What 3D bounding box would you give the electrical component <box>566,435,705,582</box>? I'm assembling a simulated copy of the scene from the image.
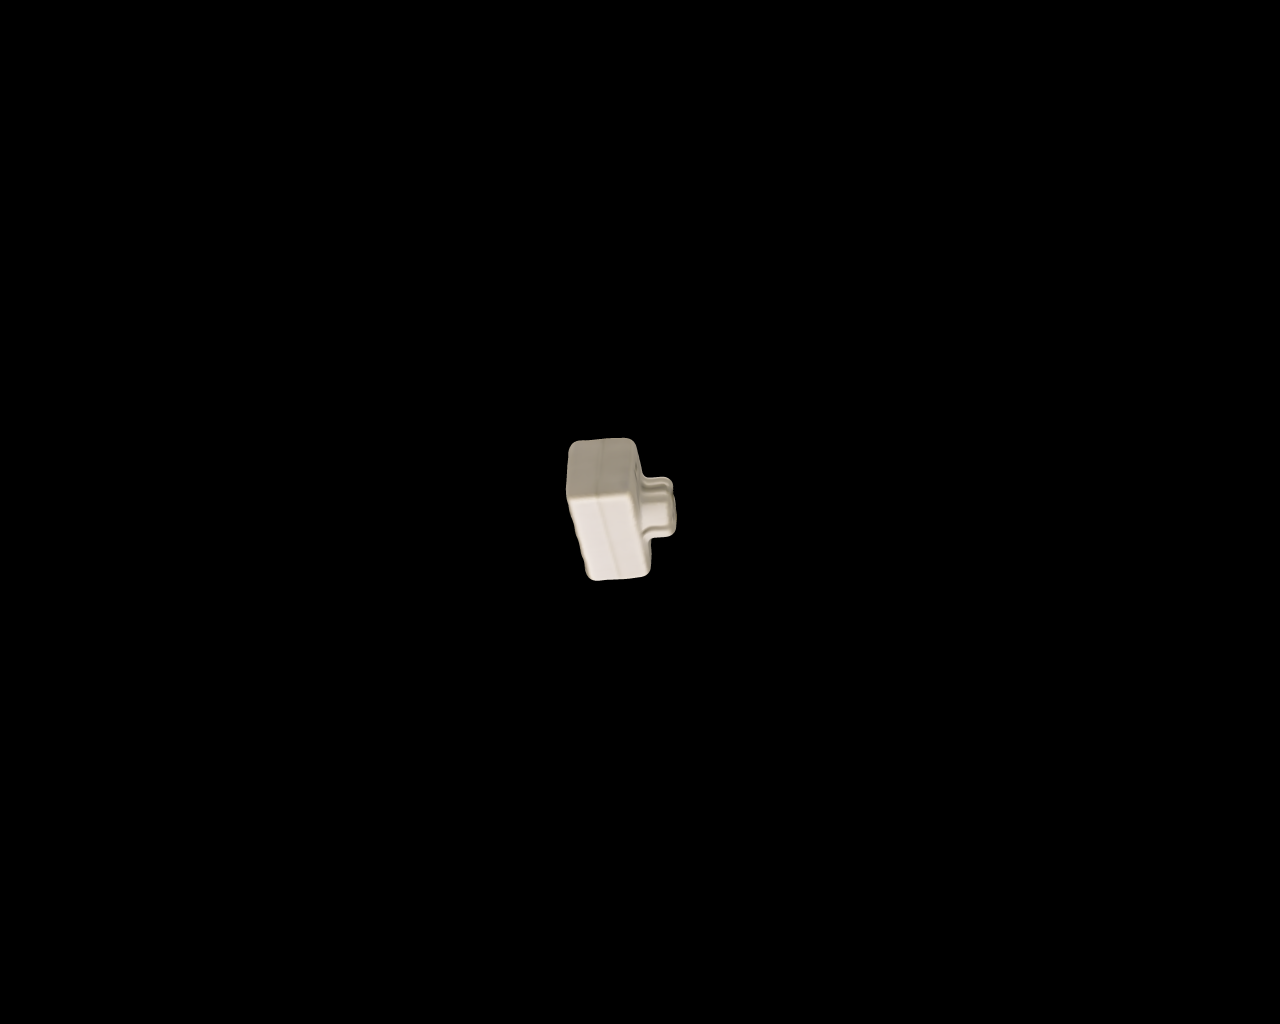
[{"bbox_3d":[0.001,-0.003,0.650,0.076,0.047,0.083,-5,-40,6],"label":"electrical component"}]
